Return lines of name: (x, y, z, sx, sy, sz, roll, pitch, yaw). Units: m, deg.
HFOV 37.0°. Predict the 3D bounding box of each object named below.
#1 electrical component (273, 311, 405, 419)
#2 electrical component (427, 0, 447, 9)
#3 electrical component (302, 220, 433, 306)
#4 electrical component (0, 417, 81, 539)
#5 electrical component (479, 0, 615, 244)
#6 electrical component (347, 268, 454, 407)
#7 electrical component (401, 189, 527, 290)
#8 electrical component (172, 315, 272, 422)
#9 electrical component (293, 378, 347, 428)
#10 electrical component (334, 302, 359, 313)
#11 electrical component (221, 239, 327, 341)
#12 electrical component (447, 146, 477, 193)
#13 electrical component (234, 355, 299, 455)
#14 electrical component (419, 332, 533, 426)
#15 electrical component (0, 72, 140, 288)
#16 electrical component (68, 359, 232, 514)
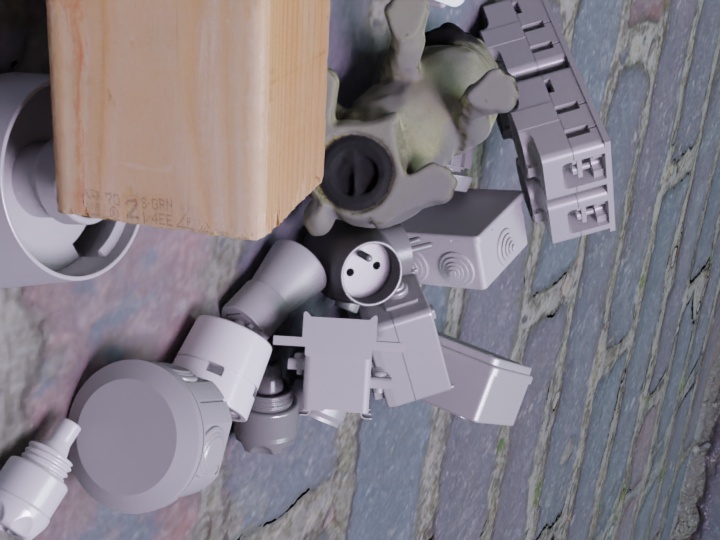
electrical component: (-0.013, 0.061, 0.701, 0.121, 0.079, 0.063, 92, 1, -87)
electrical component: (0.051, -0.231, 0.738, 0.065, 0.047, 0.076, -48, 145, -40)
electrical component: (0.010, -0.010, 0.726, 0.079, 0.077, 0.043, -14, 108, -19)
electrical component: (-0.163, 0.103, 0.544, 0.061, 0.035, 0.035, -61, 152, -27)
electrical component: (0.148, -0.126, 0.877, 0.105, 0.060, 0.186, 69, 7, -51)
electrical component: (0.027, 0.048, 0.821, 0.061, 0.061, 0.096, -109, -178, -56)
electrical component: (0.078, -0.026, 0.861, 0.100, 0.100, 0.048, -41, 127, -46)
electrical component: (-0.084, 0.059, 0.647, 0.047, 0.055, 0.055, -67, 154, -19)
electrical component: (-0.025, 0.082, 0.786, 0.055, 0.045, 0.045, -68, 153, -9)
electrical component: (0.000, 0.000, 0.786, 0.043, 0.043, 0.062, 24, 86, -64)
electrical component: (-0.057, 0.017, 0.689, 0.065, 0.044, 0.044, -48, 145, -32)
electrical component: (0.069, -0.092, 0.862, 0.066, 0.048, 0.055, 1, 97, -63)
electrical component: (-0.062, 0.088, 0.719, 0.043, 0.043, 0.062, -29, 129, -55)
electrical component: (0.079, 0.088, 0.920, 0.109, 0.109, 0.056, 21, 90, -64)
electrical component: (-0.145, -0.039, 0.484, 0.099, 0.064, 0.099, -6, 97, -61)
electrical component: (-0.113, 0.088, 0.581, 0.051, 0.080, 0.080, 13, 94, -69)
